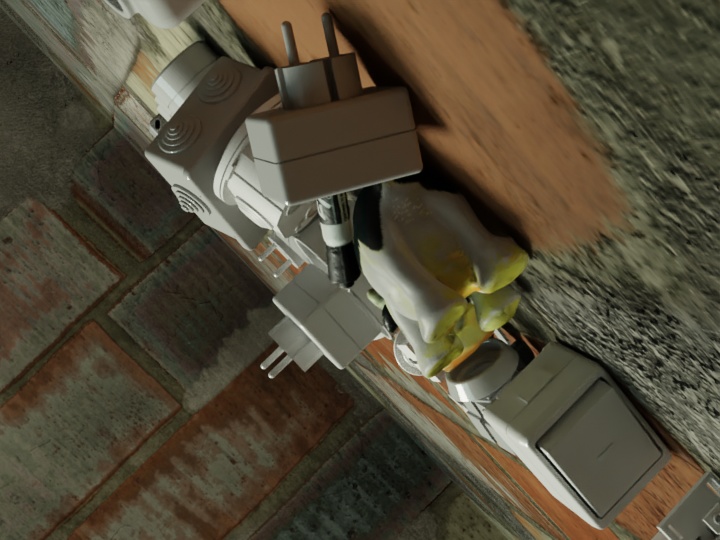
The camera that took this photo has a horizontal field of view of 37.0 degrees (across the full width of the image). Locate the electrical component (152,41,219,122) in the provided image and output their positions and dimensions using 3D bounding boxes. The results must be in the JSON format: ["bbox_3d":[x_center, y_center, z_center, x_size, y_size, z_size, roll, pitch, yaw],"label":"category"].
[{"bbox_3d":[-0.112,-0.120,0.811,0.073,0.052,0.138,46,173,-5],"label":"electrical component"}]

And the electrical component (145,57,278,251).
[{"bbox_3d":[-0.079,-0.076,0.688,0.048,0.099,0.099,25,162,35],"label":"electrical component"}]

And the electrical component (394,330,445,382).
[{"bbox_3d":[0.057,0.067,0.926,0.066,0.048,0.055,46,166,-9],"label":"electrical component"}]

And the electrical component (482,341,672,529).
[{"bbox_3d":[0.128,0.098,0.609,0.096,0.062,0.061,49,173,-23],"label":"electrical component"}]

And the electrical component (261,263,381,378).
[{"bbox_3d":[-0.037,0.044,0.738,0.047,0.077,0.066,49,173,-25],"label":"electrical component"}]

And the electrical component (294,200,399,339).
[{"bbox_3d":[0.000,0.000,0.767,0.099,0.064,0.099,37,160,16],"label":"electrical component"}]

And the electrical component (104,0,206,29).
[{"bbox_3d":[-0.110,-0.162,0.520,0.095,0.059,0.053,42,172,31],"label":"electrical component"}]

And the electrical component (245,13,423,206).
[{"bbox_3d":[-0.016,-0.075,0.482,0.047,0.066,0.076,-153,49,-70],"label":"electrical component"}]

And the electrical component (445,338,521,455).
[{"bbox_3d":[0.084,0.075,0.659,0.055,0.048,0.066,55,167,-20],"label":"electrical component"}]

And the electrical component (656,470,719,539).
[{"bbox_3d":[0.200,0.147,0.552,0.081,0.042,0.064,45,172,2],"label":"electrical component"}]

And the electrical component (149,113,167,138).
[{"bbox_3d":[-0.131,-0.110,0.939,0.096,0.062,0.061,47,173,-9],"label":"electrical component"}]

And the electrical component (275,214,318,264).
[{"bbox_3d":[-0.059,-0.064,0.820,0.074,0.052,0.138,42,172,30],"label":"electrical component"}]

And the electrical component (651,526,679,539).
[{"bbox_3d":[0.235,0.236,0.724,0.138,0.074,0.052,47,173,-12],"label":"electrical component"}]

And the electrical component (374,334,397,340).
[{"bbox_3d":[0.008,0.032,0.982,0.073,0.052,0.138,49,173,-24],"label":"electrical component"}]

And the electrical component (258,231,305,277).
[{"bbox_3d":[-0.052,-0.027,0.907,0.138,0.074,0.052,47,173,-11],"label":"electrical component"}]

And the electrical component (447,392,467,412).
[{"bbox_3d":[0.105,0.100,0.844,0.081,0.042,0.063,39,169,42],"label":"electrical component"}]

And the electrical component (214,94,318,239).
[{"bbox_3d":[-0.044,-0.062,0.633,0.051,0.080,0.080,39,172,11],"label":"electrical component"}]
